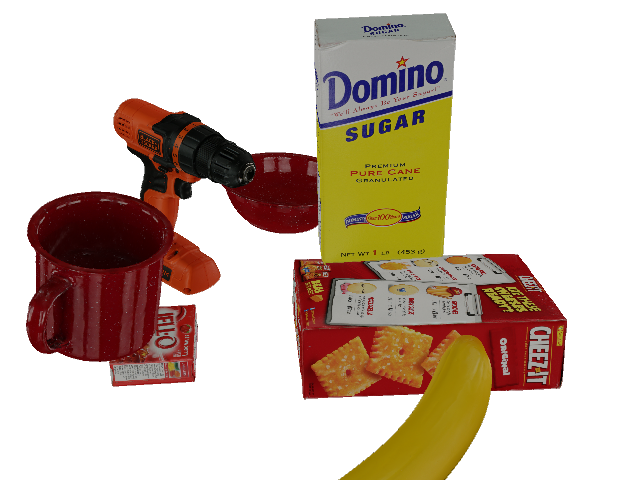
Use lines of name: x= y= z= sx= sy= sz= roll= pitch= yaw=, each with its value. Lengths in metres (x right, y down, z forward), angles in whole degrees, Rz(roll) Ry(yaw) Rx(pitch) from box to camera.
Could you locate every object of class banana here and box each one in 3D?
banana: x=0.045 y=0.113 z=0.587 sx=0.197 sy=0.037 sz=0.070 roll=-35 pitch=37 yaw=-32

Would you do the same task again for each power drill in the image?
power drill: x=-0.141 y=-0.041 z=1.110 sx=0.185 sy=0.188 sz=0.057 roll=28 pitch=37 yaw=34

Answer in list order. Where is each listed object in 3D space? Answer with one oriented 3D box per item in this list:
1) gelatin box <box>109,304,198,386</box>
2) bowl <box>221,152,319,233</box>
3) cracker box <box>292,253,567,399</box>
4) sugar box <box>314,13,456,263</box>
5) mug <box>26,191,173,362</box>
gelatin box: x=-0.148 y=0.092 z=0.960 sx=0.073 sy=0.030 sz=0.089 roll=-3 pitch=30 yaw=-3
bowl: x=-0.044 y=-0.052 z=1.284 sx=0.162 sy=0.055 sz=0.162 roll=4 pitch=26 yaw=-2
cracker box: x=0.085 y=0.071 z=0.926 sx=0.213 sy=0.072 sz=0.164 roll=-1 pitch=19 yaw=-4
sugar box: x=0.043 y=-0.068 z=0.750 sx=0.093 sy=0.176 sz=0.048 roll=-4 pitch=36 yaw=-2
mug: x=-0.152 y=0.032 z=0.700 sx=0.093 sy=0.081 sz=0.117 roll=20 pitch=35 yaw=14
